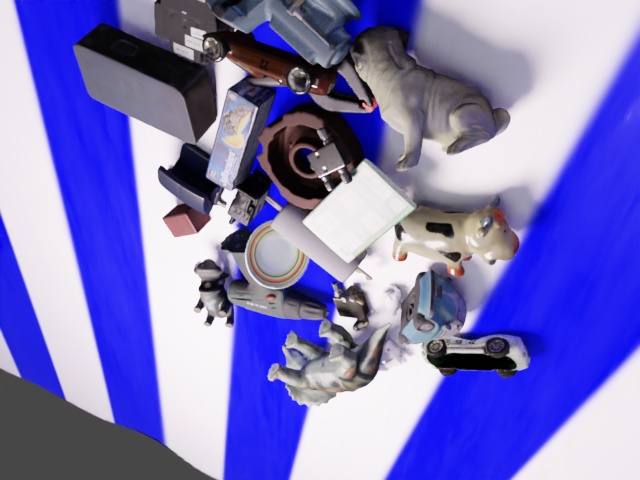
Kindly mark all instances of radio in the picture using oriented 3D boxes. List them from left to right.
[{"bbox_3d":[-0.294,-0.264,0.908,0.230,0.073,0.131,25,150,10],"label":"radio"}]

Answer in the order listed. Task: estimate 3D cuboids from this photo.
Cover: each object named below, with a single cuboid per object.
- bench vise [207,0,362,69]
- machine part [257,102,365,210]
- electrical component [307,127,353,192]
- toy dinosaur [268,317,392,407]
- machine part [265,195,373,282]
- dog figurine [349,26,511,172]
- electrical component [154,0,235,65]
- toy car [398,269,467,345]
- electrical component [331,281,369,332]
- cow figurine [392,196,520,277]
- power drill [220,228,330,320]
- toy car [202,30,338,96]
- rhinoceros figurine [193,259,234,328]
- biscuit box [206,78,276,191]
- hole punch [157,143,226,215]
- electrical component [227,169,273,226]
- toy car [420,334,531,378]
[{"bbox_3d":[-0.017,-0.340,0.653,0.224,0.129,0.240,46,105,13],"label":"bench vise"},{"bbox_3d":[-0.015,-0.137,0.880,0.180,0.056,0.179,16,131,18],"label":"machine part"},{"bbox_3d":[0.012,-0.123,0.818,0.063,0.021,0.094,-18,105,40],"label":"electrical component"},{"bbox_3d":[0.039,0.259,1.108,0.192,0.131,0.405,35,145,-31],"label":"toy dinosaur"},{"bbox_3d":[-0.002,-0.003,0.969,0.243,0.079,0.079,39,136,-2],"label":"machine part"},{"bbox_3d":[0.143,-0.205,0.709,0.172,0.121,0.190,-18,101,3],"label":"dog figurine"},{"bbox_3d":[-0.191,-0.338,0.815,0.115,0.058,0.134,27,136,11],"label":"electrical component"},{"bbox_3d":[0.203,0.131,0.945,0.103,0.109,0.161,13,143,-2],"label":"toy car"},{"bbox_3d":[0.063,0.132,1.067,0.078,0.045,0.102,5,129,26],"label":"electrical component"},{"bbox_3d":[0.209,-0.012,0.835,0.195,0.085,0.127,15,134,26],"label":"cow figurine"},{"bbox_3d":[-0.104,0.074,1.105,0.232,0.086,0.207,2,134,30],"label":"power drill"},{"bbox_3d":[-0.071,-0.246,0.746,0.202,0.089,0.053,23,126,15],"label":"toy car"},{"bbox_3d":[-0.231,0.119,1.195,0.073,0.112,0.190,3,142,8],"label":"rhinoceros figurine"},{"bbox_3d":[-0.139,-0.175,0.917,0.059,0.063,0.202,32,136,4],"label":"biscuit box"},{"bbox_3d":[-0.248,-0.104,1.027,0.142,0.092,0.115,31,140,0],"label":"hole punch"},{"bbox_3d":[-0.135,-0.065,0.999,0.048,0.075,0.119,31,132,5],"label":"electrical component"},{"bbox_3d":[0.284,0.212,0.997,0.202,0.056,0.073,-9,127,37],"label":"toy car"}]
